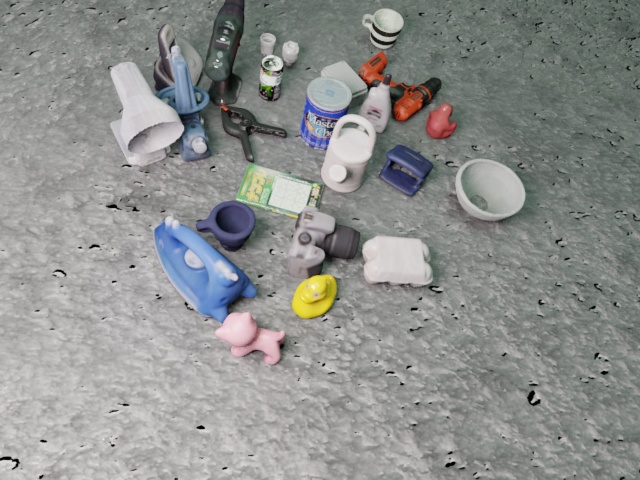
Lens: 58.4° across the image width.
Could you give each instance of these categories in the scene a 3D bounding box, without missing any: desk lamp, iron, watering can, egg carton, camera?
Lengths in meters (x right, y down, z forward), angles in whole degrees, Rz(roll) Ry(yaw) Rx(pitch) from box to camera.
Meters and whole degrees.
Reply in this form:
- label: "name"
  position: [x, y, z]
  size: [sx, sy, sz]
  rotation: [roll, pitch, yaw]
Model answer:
- label: "desk lamp"
  position: [-0.373, -0.248, 1.193]
  size: [0.118, 0.213, 0.203]
  rotation: [-24, 66, -23]
- label: "iron"
  position: [-0.238, 0.030, 1.094]
  size: [0.258, 0.141, 0.119]
  rotation: [41, 60, 14]
- label: "watering can"
  position: [0.067, -0.193, 1.260]
  size: [0.101, 0.194, 0.173]
  rotation: [5, 58, -8]
- label: "egg carton"
  position: [0.162, 0.047, 1.207]
  size: [0.150, 0.069, 0.107]
  rotation: [3, 58, -9]
- label: "camera"
  position: [0.011, 0.004, 1.184]
  size: [0.137, 0.101, 0.143]
  rotation: [14, 57, -3]

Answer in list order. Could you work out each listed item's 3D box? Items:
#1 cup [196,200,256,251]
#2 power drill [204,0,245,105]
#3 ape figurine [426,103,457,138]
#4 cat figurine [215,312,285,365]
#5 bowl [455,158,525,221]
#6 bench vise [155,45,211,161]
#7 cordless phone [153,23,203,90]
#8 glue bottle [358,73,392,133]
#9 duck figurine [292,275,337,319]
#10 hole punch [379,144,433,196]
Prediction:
- label: "cup"
  position: [-0.191, -0.017, 1.159]
  size: [0.118, 0.095, 0.091]
  rotation: [-9, 61, -16]
- label: "power drill"
  position: [-0.220, -0.433, 1.340]
  size: [0.075, 0.208, 0.229]
  rotation: [10, 58, -5]
- label: "ape figurine"
  position: [0.307, -0.305, 1.438]
  size: [0.076, 0.092, 0.077]
  rotation: [-30, 69, -26]
- label: "cat figurine"
  position: [-0.124, 0.171, 1.045]
  size: [0.128, 0.118, 0.067]
  rotation: [10, 58, -5]
- label: "bowl"
  position: [0.387, -0.105, 1.342]
  size: [0.167, 0.075, 0.167]
  rotation: [5, 58, -8]
- label: "bench vise"
  position: [-0.278, -0.293, 1.236]
  size: [0.122, 0.220, 0.207]
  rotation: [-34, 71, -27]
- label: "cordless phone"
  position: [-0.332, -0.439, 1.335]
  size: [0.094, 0.185, 0.147]
  rotation: [13, 57, -3]
- label: "glue bottle"
  position: [0.142, -0.333, 1.373]
  size: [0.078, 0.173, 0.037]
  rotation: [17, 57, 0]
- label: "duck figurine"
  position: [-0.006, 0.099, 1.131]
  size: [0.077, 0.086, 0.105]
  rotation: [43, 61, 15]
- label: "hole punch"
  position: [0.205, -0.178, 1.340]
  size: [0.108, 0.091, 0.101]
  rotation: [33, 58, 9]
